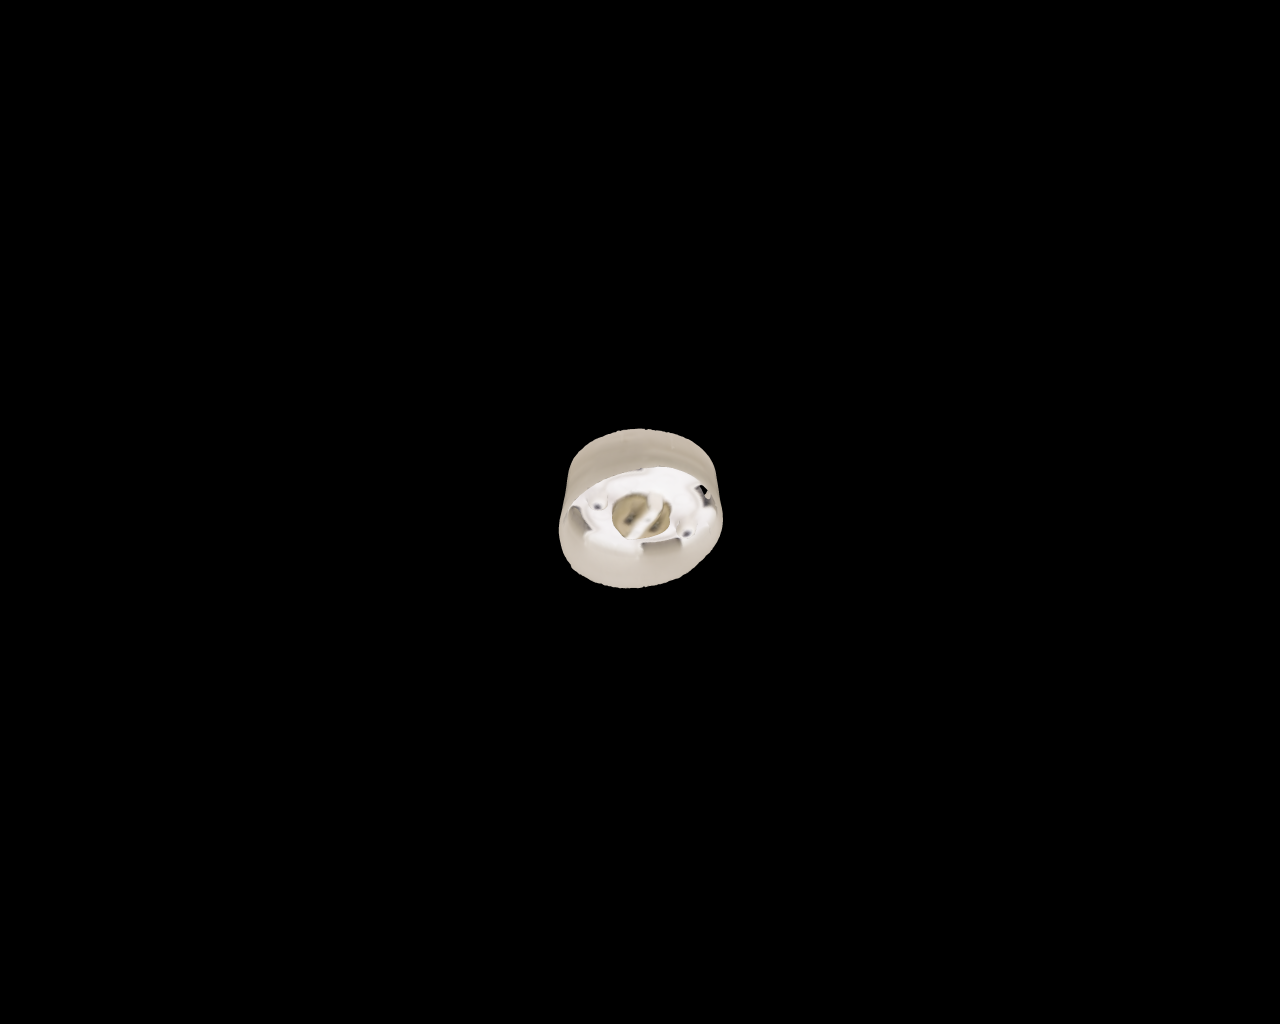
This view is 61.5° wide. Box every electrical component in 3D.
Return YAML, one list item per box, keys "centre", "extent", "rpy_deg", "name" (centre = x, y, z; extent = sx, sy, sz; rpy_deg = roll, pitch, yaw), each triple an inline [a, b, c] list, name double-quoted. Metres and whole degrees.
- centre: [0.001, -0.003, 0.650]
  extent: [0.099, 0.064, 0.099]
  rpy_deg: [0, -36, 0]
  name: "electrical component"
